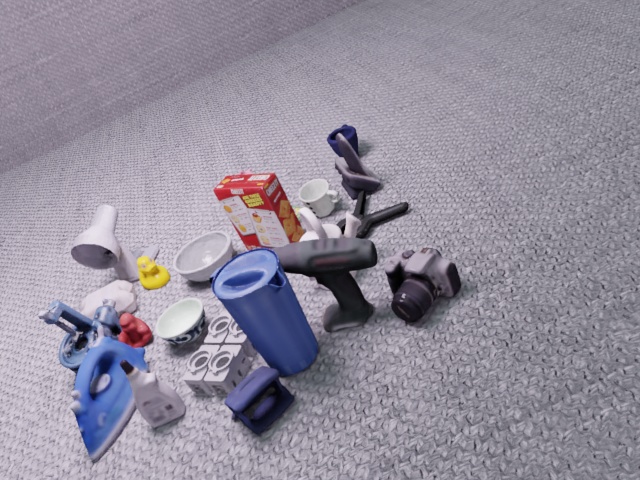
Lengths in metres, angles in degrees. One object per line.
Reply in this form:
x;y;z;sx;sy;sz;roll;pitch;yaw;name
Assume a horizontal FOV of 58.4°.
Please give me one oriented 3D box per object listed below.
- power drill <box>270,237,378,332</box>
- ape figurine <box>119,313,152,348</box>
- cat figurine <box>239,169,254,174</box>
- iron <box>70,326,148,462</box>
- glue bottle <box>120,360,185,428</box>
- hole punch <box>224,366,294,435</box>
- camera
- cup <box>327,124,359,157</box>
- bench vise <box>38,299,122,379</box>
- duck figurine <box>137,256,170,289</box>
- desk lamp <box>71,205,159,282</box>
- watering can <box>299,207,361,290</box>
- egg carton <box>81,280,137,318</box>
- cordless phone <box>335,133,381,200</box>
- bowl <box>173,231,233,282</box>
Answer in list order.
0.014;0.082;1.135;0.229;0.209;0.075;-16;34;14;power drill
-0.444;0.212;1.359;0.077;0.092;0.076;-9;36;23;ape figurine
-0.227;-0.151;1.699;0.067;0.118;0.128;14;50;44;cat figurine
-0.459;0.308;1.191;0.118;0.142;0.258;-16;34;14;iron
-0.333;0.290;1.105;0.078;0.173;0.037;-24;33;1;glue bottle
-0.122;0.283;1.052;0.109;0.091;0.100;-41;36;-23;hole punch
0.181;0.084;1.123;0.142;0.101;0.137;10;47;41;camera
0.079;-0.285;1.709;0.091;0.095;0.118;-12;35;19;cup
-0.554;0.203;1.326;0.121;0.220;0.207;-21;33;6;bench vise
-0.468;0.080;1.564;0.104;0.086;0.078;12;48;43;duck figurine
-0.574;0.021;1.598;0.117;0.214;0.203;-14;35;17;desk lamp
0.011;0.004;1.260;0.100;0.194;0.173;16;51;45;watering can
-0.557;0.172;1.510;0.150;0.069;0.107;-28;33;-4;egg carton
0.081;-0.218;1.531;0.094;0.185;0.147;-28;33;-5;cordless phone
-0.293;0.055;1.497;0.167;0.075;0.167;-17;34;12;bowl
